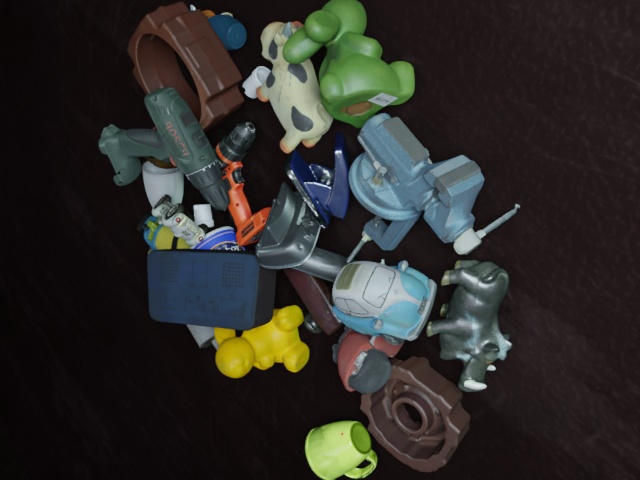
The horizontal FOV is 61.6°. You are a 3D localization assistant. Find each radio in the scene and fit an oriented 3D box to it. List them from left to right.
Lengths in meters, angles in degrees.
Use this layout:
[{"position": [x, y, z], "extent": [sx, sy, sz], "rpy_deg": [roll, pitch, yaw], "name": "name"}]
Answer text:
[{"position": [-0.192, 0.083, 0.945], "extent": [0.230, 0.073, 0.131], "rpy_deg": [1, 91, 24], "name": "radio"}]

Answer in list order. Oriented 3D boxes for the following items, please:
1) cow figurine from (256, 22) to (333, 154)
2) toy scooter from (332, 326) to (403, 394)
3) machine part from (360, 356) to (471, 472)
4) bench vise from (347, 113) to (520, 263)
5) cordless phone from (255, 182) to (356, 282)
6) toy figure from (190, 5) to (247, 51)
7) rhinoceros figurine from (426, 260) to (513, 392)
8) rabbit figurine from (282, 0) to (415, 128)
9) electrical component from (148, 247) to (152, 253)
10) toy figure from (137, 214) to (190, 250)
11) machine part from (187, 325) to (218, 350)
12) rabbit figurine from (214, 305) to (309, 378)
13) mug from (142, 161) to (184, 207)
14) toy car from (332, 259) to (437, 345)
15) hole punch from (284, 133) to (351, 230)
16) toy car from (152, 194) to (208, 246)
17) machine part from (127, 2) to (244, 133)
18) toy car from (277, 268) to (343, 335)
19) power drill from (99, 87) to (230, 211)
[{"position": [-0.039, -0.249, 0.836], "extent": [0.127, 0.085, 0.195], "rpy_deg": [-30, 80, 48], "name": "cow figurine"}, {"position": [0.077, 0.139, 0.835], "extent": [0.184, 0.075, 0.135], "rpy_deg": [-54, 41, -4], "name": "toy scooter"}, {"position": [0.149, 0.271, 0.850], "extent": [0.180, 0.056, 0.179], "rpy_deg": [14, 113, 37], "name": "machine part"}, {"position": [0.120, -0.048, 0.743], "extent": [0.224, 0.129, 0.240], "rpy_deg": [44, 148, 11], "name": "bench vise"}, {"position": [-0.002, -0.003, 0.878], "extent": [0.184, 0.147, 0.088], "rpy_deg": [20, 139, -6], "name": "cordless phone"}, {"position": [-0.193, -0.370, 0.949], "extent": [0.155, 0.064, 0.057], "rpy_deg": [29, 158, 37], "name": "toy figure"}, {"position": [0.212, 0.117, 0.743], "extent": [0.112, 0.073, 0.190], "rpy_deg": [13, 110, 26], "name": "rhinoceros figurine"}, {"position": [0.028, -0.258, 0.748], "extent": [0.121, 0.159, 0.170], "rpy_deg": [-29, 68, 52], "name": "rabbit figurine"}, {"position": [-0.353, 0.053, 1.223], "extent": [0.078, 0.045, 0.102], "rpy_deg": [10, 109, 40], "name": "electrical component"}, {"position": [-0.319, -0.006, 1.153], "extent": [0.180, 0.082, 0.089], "rpy_deg": [33, 125, 32], "name": "toy figure"}, {"position": [-0.266, 0.141, 1.153], "extent": [0.243, 0.079, 0.079], "rpy_deg": [56, 131, 13], "name": "machine part"}, {"position": [-0.127, 0.188, 0.984], "extent": [0.163, 0.173, 0.121], "rpy_deg": [9, 113, 35], "name": "rabbit figurine"}, {"position": [-0.338, -0.113, 1.138], "extent": [0.110, 0.081, 0.107], "rpy_deg": [24, 126, 28], "name": "mug"}, {"position": [0.073, 0.073, 0.751], "extent": [0.162, 0.109, 0.102], "rpy_deg": [4, 148, 49], "name": "toy car"}, {"position": [0.015, -0.093, 0.812], "extent": [0.092, 0.142, 0.115], "rpy_deg": [-27, 111, 10], "name": "hole punch"}, {"position": [-0.271, -0.037, 1.022], "extent": [0.073, 0.056, 0.202], "rpy_deg": [44, 171, -28], "name": "toy car"}, {"position": [-0.236, -0.292, 0.948], "extent": [0.201, 0.087, 0.201], "rpy_deg": [-16, 110, 55], "name": "machine part"}, {"position": [-0.020, 0.070, 0.936], "extent": [0.089, 0.053, 0.202], "rpy_deg": [-46, 68, 29], "name": "toy car"}, {"position": [-0.282, -0.145, 0.959], "extent": [0.208, 0.086, 0.231], "rpy_deg": [-1, 121, 32], "name": "power drill"}]
